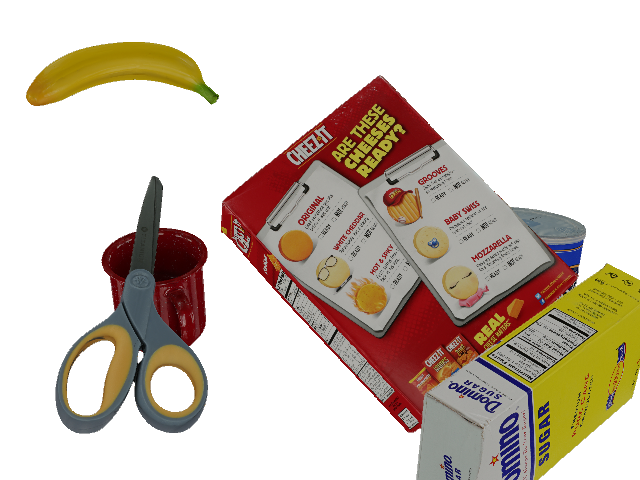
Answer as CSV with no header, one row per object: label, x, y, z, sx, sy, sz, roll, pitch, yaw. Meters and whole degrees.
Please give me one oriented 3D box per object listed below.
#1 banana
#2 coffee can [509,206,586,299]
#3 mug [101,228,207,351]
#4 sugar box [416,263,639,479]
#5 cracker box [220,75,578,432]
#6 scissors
banana,-0.196,-0.165,1.046,0.197,0.070,0.037,-7,-39,-31
coffee can,0.180,0.049,0.976,0.103,0.140,0.103,5,16,-2
mug,-0.139,0.052,0.951,0.093,0.081,0.117,-19,36,-27
sugar box,0.129,0.092,0.628,0.048,0.093,0.175,28,43,34
cracker box,0.055,0.010,0.795,0.164,0.214,0.072,-40,-10,-19
scissors,-0.098,0.041,0.667,0.096,0.201,0.016,21,-42,1
